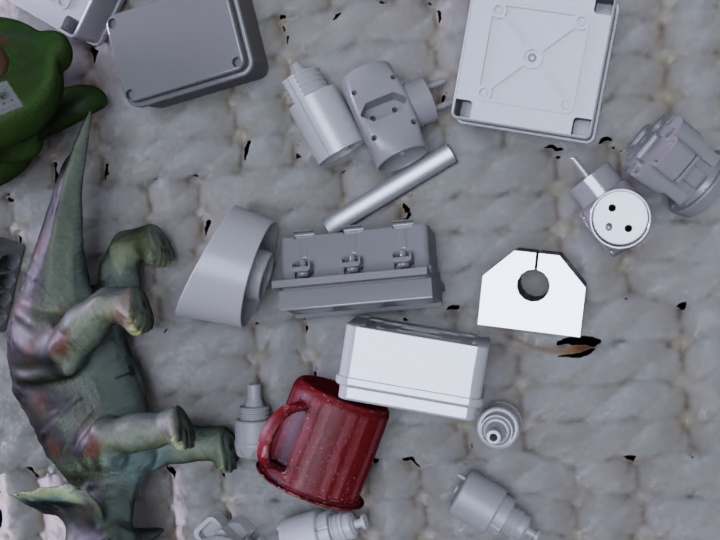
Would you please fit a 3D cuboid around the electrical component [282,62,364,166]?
[{"bbox_3d":[-0.033,-0.129,0.863,0.043,0.043,0.081,-29,88,14],"label":"electrical component"}]

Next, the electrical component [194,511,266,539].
[{"bbox_3d":[-0.112,0.246,0.907,0.058,0.057,0.078,-45,84,13],"label":"electrical component"}]

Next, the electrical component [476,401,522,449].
[{"bbox_3d":[0.108,0.124,0.842,0.035,0.061,0.035,1,95,13],"label":"electrical component"}]

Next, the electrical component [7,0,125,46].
[{"bbox_3d":[-0.245,-0.260,0.894,0.109,0.056,0.108,31,101,9],"label":"electrical component"}]

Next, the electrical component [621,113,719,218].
[{"bbox_3d":[0.236,-0.076,0.792,0.057,0.078,0.058,36,101,-11],"label":"electrical component"}]

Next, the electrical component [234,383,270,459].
[{"bbox_3d":[-0.088,0.126,0.902,0.035,0.035,0.061,-1,92,13],"label":"electrical component"}]

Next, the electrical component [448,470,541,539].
[{"bbox_3d":[0.107,0.192,0.859,0.078,0.040,0.040,29,101,9],"label":"electrical component"}]

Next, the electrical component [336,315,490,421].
[{"bbox_3d":[0.043,0.075,0.841,0.113,0.078,0.057,9,95,7],"label":"electrical component"}]

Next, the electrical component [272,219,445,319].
[{"bbox_3d":[0.000,0.000,0.852,0.121,0.079,0.063,-5,78,14],"label":"electrical component"}]

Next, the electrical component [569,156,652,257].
[{"bbox_3d":[0.182,-0.053,0.802,0.044,0.077,0.079,-39,85,14],"label":"electrical component"}]

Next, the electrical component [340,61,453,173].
[{"bbox_3d":[0.035,-0.127,0.845,0.079,0.043,0.077,-22,77,-4],"label":"electrical component"}]

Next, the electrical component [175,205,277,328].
[{"bbox_3d":[-0.106,-0.002,0.865,0.064,0.099,0.099,17,98,5],"label":"electrical component"}]

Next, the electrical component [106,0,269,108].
[{"bbox_3d":[-0.141,-0.182,0.876,0.113,0.057,0.078,-14,92,14],"label":"electrical component"}]

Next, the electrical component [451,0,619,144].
[{"bbox_3d":[0.132,-0.158,0.815,0.109,0.056,0.108,11,97,12],"label":"electrical component"}]

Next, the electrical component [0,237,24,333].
[{"bbox_3d":[-0.348,0.008,0.946,0.076,0.047,0.083,17,99,10],"label":"electrical component"}]

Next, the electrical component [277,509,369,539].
[{"bbox_3d":[-0.031,0.218,0.894,0.078,0.040,0.040,-18,90,14],"label":"electrical component"}]
